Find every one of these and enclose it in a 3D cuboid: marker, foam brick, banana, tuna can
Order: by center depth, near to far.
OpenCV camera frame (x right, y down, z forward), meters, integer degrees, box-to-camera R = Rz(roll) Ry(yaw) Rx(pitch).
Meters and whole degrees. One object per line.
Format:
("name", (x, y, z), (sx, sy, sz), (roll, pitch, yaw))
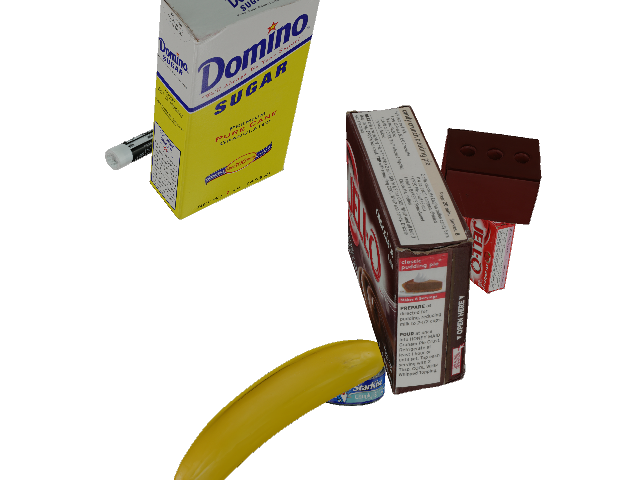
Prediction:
("banana", (-0.029, 0.121, 0.741), (0.198, 0.069, 0.037), (-31, 41, -2))
("foam brick", (0.138, -0.052, 0.875), (0.078, 0.051, 0.053), (7, 44, 2))
("marker", (-0.139, -0.092, 0.940), (0.020, 0.020, 0.120), (0, 25, 42))
("tuna can", (0.031, 0.156, 1.205), (0.086, 0.034, 0.086), (1, 14, -1))

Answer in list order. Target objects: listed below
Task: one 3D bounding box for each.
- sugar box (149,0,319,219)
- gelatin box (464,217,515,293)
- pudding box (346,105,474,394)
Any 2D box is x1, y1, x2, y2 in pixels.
("sugar box", (-0.058, -0.095, 0.686), (0.093, 0.048, 0.176), (-29, -22, -26))
("gelatin box", (0.186, 0.005, 1.235), (0.030, 0.089, 0.073), (-13, 32, -28))
("pudding box", (0.039, 0.002, 0.513), (0.039, 0.090, 0.113), (-10, 40, -8))
